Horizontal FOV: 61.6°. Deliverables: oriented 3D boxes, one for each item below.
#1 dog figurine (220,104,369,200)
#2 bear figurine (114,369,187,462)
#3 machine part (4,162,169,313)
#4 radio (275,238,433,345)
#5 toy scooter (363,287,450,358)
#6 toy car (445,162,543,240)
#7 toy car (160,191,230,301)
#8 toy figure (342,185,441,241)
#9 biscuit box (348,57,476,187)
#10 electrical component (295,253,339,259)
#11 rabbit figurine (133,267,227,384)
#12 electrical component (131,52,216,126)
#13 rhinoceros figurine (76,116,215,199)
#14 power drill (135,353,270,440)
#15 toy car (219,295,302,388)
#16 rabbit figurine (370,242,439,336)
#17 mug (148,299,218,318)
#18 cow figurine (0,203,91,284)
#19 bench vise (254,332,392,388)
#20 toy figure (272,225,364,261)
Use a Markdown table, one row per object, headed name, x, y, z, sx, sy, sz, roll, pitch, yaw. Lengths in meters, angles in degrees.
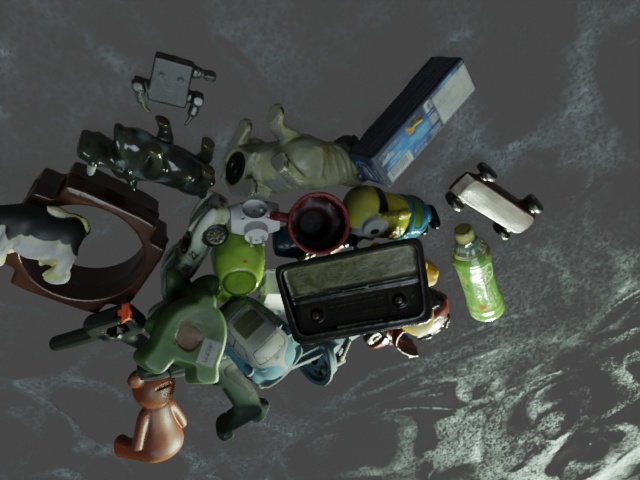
| name | x | y | z | sx | sy | sz | roll | pitch | yaw |
| --- | --- | --- | --- | --- | --- | --- | --- | --- | --- |
| dog figurine | -0.032 | -0.104 | 0.808 | 0.172 | 0.121 | 0.190 | -9 | 164 | 43 |
| bear figurine | -0.331 | 0.321 | 1.034 | 0.132 | 0.120 | 0.195 | 0 | 105 | 38 |
| machine part | -0.349 | -0.001 | 0.806 | 0.201 | 0.087 | 0.201 | 28 | 114 | -27 |
| radio | 0.057 | 0.080 | 0.837 | 0.230 | 0.073 | 0.131 | -12 | 89 | 13 |
| toy scooter | 0.184 | 0.174 | 1.057 | 0.184 | 0.075 | 0.135 | -33 | 125 | 15 |
| toy car | 0.298 | -0.067 | 0.924 | 0.202 | 0.053 | 0.089 | 24 | 127 | -30 |
| toy car | -0.204 | 0.013 | 0.855 | 0.056 | 0.074 | 0.201 | 25 | 116 | -30 |
| toy figure | 0.113 | -0.041 | 0.874 | 0.180 | 0.089 | 0.082 | -2 | 138 | -38 |
| biscuit box | 0.130 | -0.169 | 0.761 | 0.202 | 0.063 | 0.059 | -48 | 126 | -9 |
| electrical component | -0.002 | 0.042 | 0.953 | 0.094 | 0.021 | 0.063 | 3 | 124 | -15 |
| rabbit figurine | -0.215 | 0.122 | 0.804 | 0.121 | 0.170 | 0.159 | 14 | 82 | -28 |
| electrical component | -0.198 | -0.203 | 0.720 | 0.102 | 0.045 | 0.078 | 16 | 121 | -22 |
| rhinoceros figurine | -0.238 | -0.114 | 0.756 | 0.190 | 0.073 | 0.112 | 14 | 145 | -32 |
| power drill | -0.197 | 0.264 | 0.998 | 0.232 | 0.086 | 0.207 | -25 | 106 | -14 |
| toy car | -0.105 | 0.149 | 0.863 | 0.109 | 0.162 | 0.103 | -41 | 166 | -20 |
| rabbit figurine | 0.146 | 0.080 | 0.921 | 0.122 | 0.173 | 0.162 | -27 | 131 | 11 |
| mug | -0.237 | 0.132 | 0.938 | 0.107 | 0.081 | 0.109 | -14 | 162 | 7 |
| cow figurine | -0.393 | -0.015 | 0.691 | 0.167 | 0.068 | 0.098 | 23 | 111 | -29 |
| bench vise | -0.010 | 0.195 | 0.969 | 0.240 | 0.129 | 0.223 | -20 | 160 | -35 |
| toy figure | -0.002 | -0.004 | 0.897 | 0.154 | 0.058 | 0.064 | -6 | 113 | -7 |
